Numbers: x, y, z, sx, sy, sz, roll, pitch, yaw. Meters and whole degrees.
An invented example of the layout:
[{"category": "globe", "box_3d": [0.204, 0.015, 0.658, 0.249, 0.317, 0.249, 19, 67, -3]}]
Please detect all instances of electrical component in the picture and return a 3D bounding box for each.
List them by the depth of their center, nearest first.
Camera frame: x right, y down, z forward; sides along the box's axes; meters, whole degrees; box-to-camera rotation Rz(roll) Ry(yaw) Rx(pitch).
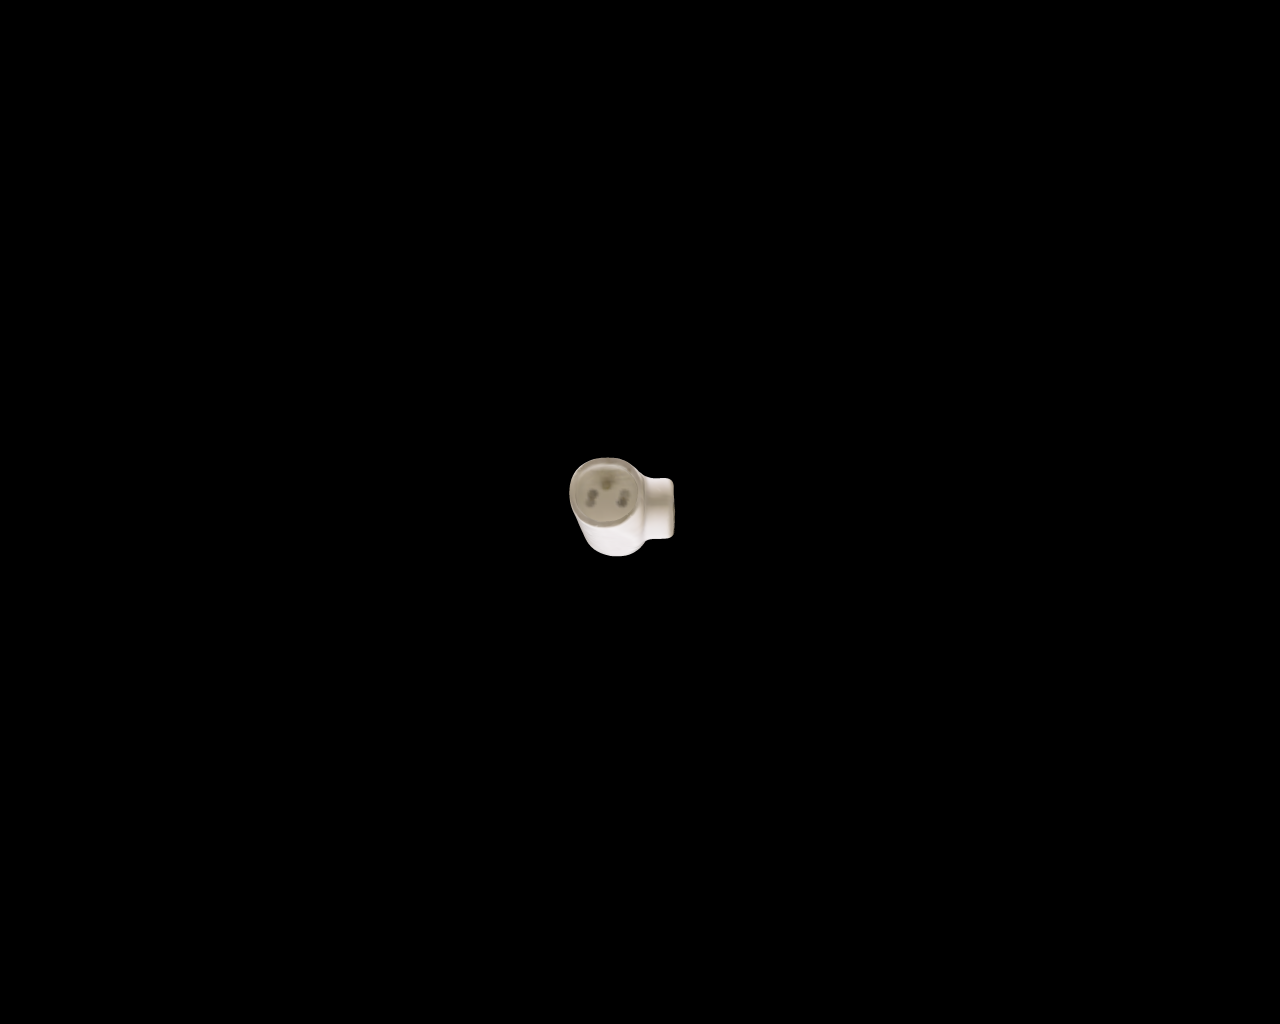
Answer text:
[{"category": "electrical component", "box_3d": [0.001, -0.003, 0.650, 0.079, 0.044, 0.077, -1, -15, 4]}]
